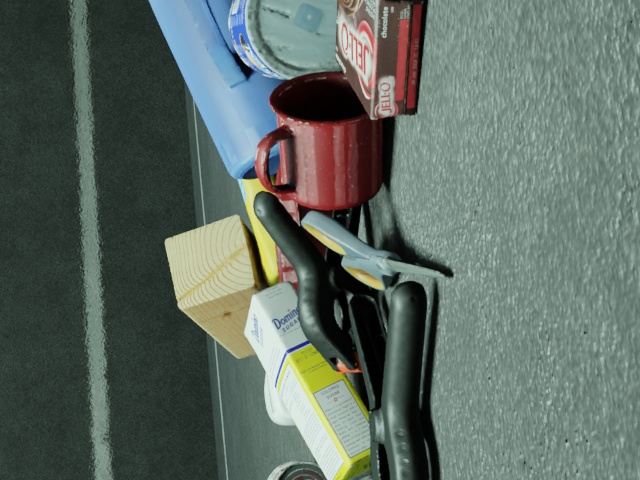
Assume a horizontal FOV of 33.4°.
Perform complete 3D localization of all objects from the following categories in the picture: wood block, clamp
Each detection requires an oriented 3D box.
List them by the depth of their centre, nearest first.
[{"bbox_3d":[0.054,0.132,0.803,0.165,0.036,0.210,-175,82,-80],"label":"clamp"},{"bbox_3d":[0.000,0.028,0.889,0.039,0.120,0.171,-18,78,51],"label":"clamp"},{"bbox_3d":[-0.096,0.061,1.249,0.206,0.091,0.090,58,-164,-65],"label":"wood block"}]

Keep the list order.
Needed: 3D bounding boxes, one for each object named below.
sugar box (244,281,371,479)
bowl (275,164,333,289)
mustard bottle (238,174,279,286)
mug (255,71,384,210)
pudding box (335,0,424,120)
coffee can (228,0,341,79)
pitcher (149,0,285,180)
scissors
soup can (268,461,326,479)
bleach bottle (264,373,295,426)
[{"bbox_3d":[-0.007,0.131,0.958,0.176,0.048,0.093,61,159,21],"label":"sugar box"},{"bbox_3d":[-0.007,0.001,1.037,0.162,0.055,0.162,176,90,-80],"label":"bowl"},{"bbox_3d":[-0.059,-0.046,1.196,0.096,0.058,0.191,56,-165,-76],"label":"mustard bottle"},{"bbox_3d":[0.000,-0.072,0.832,0.093,0.117,0.081,31,136,41],"label":"mug"},{"bbox_3d":[0.041,-0.151,0.769,0.113,0.039,0.090,-109,18,-56],"label":"pudding box"},{"bbox_3d":[-0.021,-0.189,0.918,0.140,0.102,0.103,-139,46,-76],"label":"coffee can"},{"bbox_3d":[-0.085,-0.189,1.064,0.145,0.149,0.243,-31,79,53],"label":"pitcher"},{"bbox_3d":[0.034,0.005,0.787,0.016,0.096,0.202,-51,2,-10],"label":"scissors"},{"bbox_3d":[-0.024,0.281,1.193,0.102,0.068,0.068,128,137,-76],"label":"soup can"},{"bbox_3d":[-0.033,0.161,1.228,0.251,0.068,0.102,123,143,-77],"label":"bleach bottle"}]
